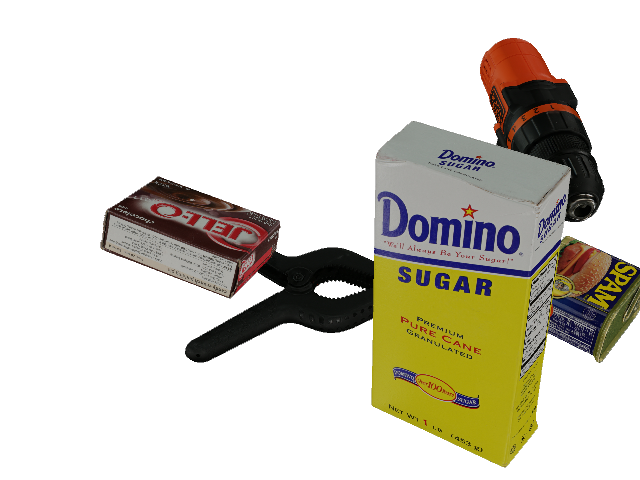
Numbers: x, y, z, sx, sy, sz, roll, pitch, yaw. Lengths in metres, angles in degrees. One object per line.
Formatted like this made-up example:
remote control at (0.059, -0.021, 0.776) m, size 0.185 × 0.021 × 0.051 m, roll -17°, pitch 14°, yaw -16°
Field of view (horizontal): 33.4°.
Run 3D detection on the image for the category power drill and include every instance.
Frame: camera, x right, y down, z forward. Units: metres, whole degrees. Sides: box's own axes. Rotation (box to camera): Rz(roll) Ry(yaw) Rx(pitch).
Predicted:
power drill at (0.152, -0.028, 0.781) m, size 0.057 × 0.188 × 0.184 m, roll -2°, pitch 42°, yaw -6°

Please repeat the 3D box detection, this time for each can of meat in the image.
can of meat at (0.236, 0.049, 0.956) m, size 0.084 × 0.057 × 0.101 m, roll 27°, pitch 46°, yaw 26°

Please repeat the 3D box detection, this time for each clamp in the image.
clamp at (-0.026, 0.054, 1.013) m, size 0.210 × 0.164 × 0.036 m, roll 5°, pitch -40°, yaw 7°

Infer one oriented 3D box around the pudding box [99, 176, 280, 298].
pudding box at (-0.099, -0.004, 0.822) m, size 0.113 × 0.039 × 0.090 m, roll 18°, pitch 23°, yaw 11°

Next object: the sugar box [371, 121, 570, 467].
sugar box at (0.075, 0.032, 0.574) m, size 0.093 × 0.176 × 0.048 m, roll 20°, pitch 42°, yaw 29°
